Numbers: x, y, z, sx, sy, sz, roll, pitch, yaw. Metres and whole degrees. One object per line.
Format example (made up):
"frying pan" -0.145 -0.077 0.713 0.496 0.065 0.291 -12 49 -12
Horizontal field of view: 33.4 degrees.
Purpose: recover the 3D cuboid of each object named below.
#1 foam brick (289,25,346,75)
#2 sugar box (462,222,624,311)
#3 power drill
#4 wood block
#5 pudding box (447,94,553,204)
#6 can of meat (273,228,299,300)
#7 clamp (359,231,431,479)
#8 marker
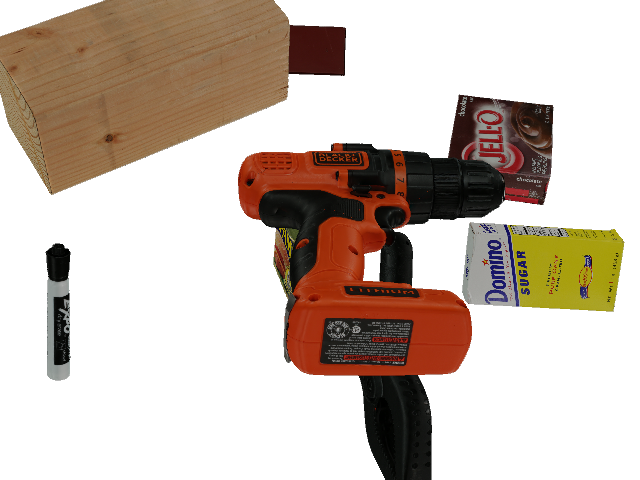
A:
"foam brick" -0.016 -0.202 1.133 0.078 0.051 0.053 0 12 -12
"sugar box" 0.260 0.032 1.257 0.176 0.093 0.048 2 20 -2
"power drill" 0.041 0.004 0.675 0.184 0.057 0.187 -1 35 -5
"wood block" -0.134 -0.129 0.822 0.205 0.090 0.091 -25 -32 -21
"pudding box" 0.163 -0.084 0.971 0.090 0.039 0.113 8 41 7
"can of meat" -0.015 0.008 1.108 0.057 0.084 0.102 -5 35 -14
"clamp" 0.058 0.108 0.869 0.036 0.210 0.165 -3 -32 -19
"marker" -0.212 0.058 0.863 0.020 0.121 0.020 6 26 -3
